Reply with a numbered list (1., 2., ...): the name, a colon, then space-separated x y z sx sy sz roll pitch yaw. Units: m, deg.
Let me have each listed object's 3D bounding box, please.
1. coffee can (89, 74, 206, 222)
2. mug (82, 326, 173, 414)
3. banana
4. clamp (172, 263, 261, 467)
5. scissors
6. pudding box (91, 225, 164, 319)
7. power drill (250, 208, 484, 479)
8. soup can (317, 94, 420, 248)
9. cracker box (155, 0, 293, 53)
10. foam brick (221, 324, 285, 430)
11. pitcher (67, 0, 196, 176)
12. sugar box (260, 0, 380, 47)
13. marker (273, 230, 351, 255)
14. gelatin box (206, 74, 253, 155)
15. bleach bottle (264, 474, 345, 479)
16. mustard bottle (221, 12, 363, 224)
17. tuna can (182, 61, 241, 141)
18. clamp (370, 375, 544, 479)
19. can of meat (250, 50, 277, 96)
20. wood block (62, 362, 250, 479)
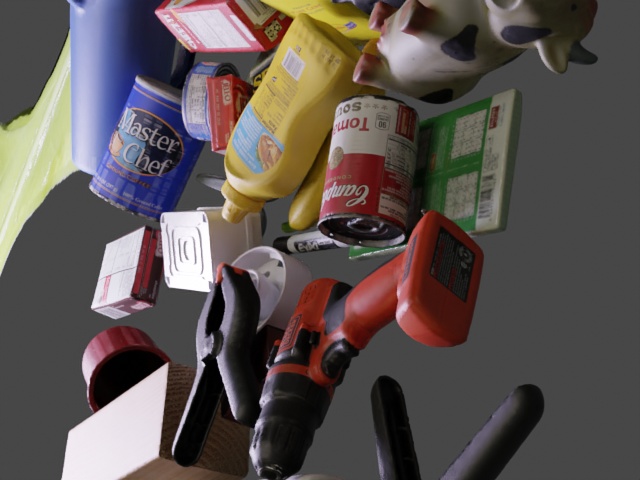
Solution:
1. coffee can: -0.190 -0.105 1.223 0.140 0.102 0.103 -64 30 9
2. mug: -0.199 0.150 1.110 0.082 0.093 0.117 -144 41 -65
3. banana: 0.015 -0.084 0.943 0.198 0.037 0.070 -62 32 12
4. clamp: -0.084 0.102 0.885 0.120 0.039 0.171 -38 36 35
5. scissors: -0.093 -0.037 1.111 0.202 0.016 0.096 -9 65 57
6. pudding box: -0.222 0.039 1.253 0.114 0.039 0.090 -18 56 51
7. power drill: 0.028 0.073 0.767 0.188 0.057 0.184 -35 26 40
8. soup can: 0.039 -0.053 0.824 0.069 0.068 0.102 -17 59 54
9. cracker box: -0.059 -0.266 1.090 0.164 0.072 0.214 -47 25 -13
10. foam brick: -0.044 0.117 0.900 0.078 0.051 0.053 -45 37 36
11. pitcher: -0.231 -0.204 1.293 0.145 0.149 0.243 -86 3 -68
12. sugar box: -0.014 -0.227 0.939 0.093 0.176 0.048 3 75 59
13. marker: -0.006 0.001 0.943 0.121 0.020 0.020 -9 64 57
14. gelatin box: -0.082 -0.120 1.060 0.030 0.089 0.073 -5 86 15
15. bleach bottle: -0.061 0.244 0.841 0.251 0.068 0.102 -26 50 53
16. mustard bottle: -0.034 -0.095 0.933 0.192 0.058 0.096 -58 43 20
17. tuna can: -0.115 -0.149 1.146 0.034 0.086 0.086 8 75 19
18. clamp: 0.070 0.182 0.688 0.165 0.036 0.210 -19 53 55
19. can of meat: -0.026 -0.134 1.023 0.102 0.057 0.084 -28 51 49
20. wood block: -0.157 0.199 0.996 0.207 0.090 0.091 -36 43 44
